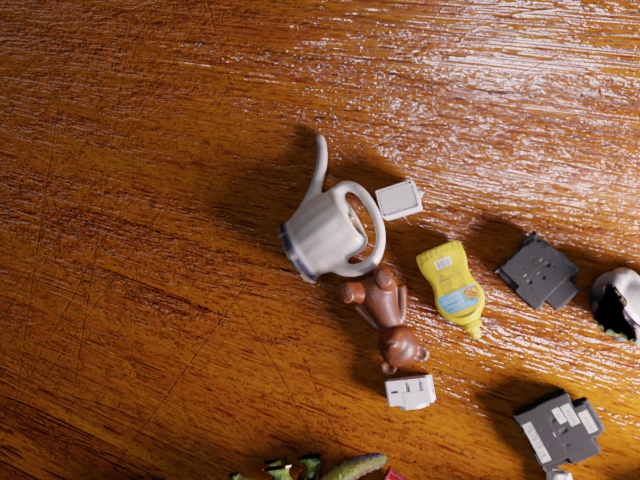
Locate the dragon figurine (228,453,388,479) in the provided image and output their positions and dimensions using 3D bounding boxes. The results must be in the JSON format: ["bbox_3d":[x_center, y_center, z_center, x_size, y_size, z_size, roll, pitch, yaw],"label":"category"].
[{"bbox_3d":[-0.051,0.562,1.012,0.408,0.121,0.246,-14,70,19],"label":"dragon figurine"}]

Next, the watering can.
[{"bbox_3d":[0.003,-0.056,1.121,0.223,0.103,0.354,-35,60,12],"label":"watering can"}]

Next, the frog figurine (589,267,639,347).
[{"bbox_3d":[0.569,0.108,0.914,0.160,0.120,0.139,-20,64,-21],"label":"frog figurine"}]
